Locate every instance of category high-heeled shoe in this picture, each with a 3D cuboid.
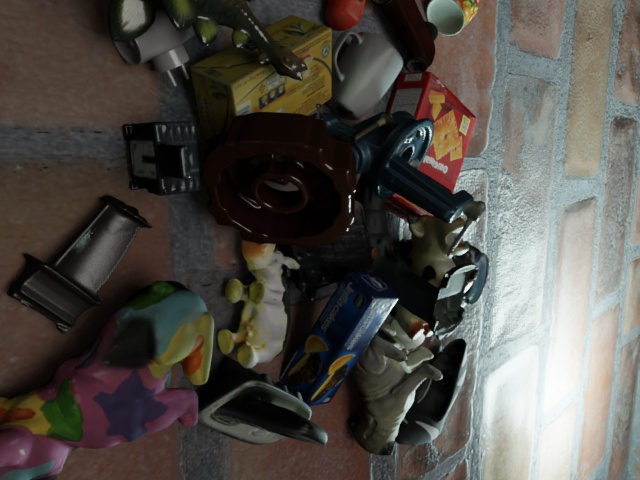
[{"bbox_3d":[0.209,0.271,0.981,0.248,0.086,0.145,-16,129,-61],"label":"high-heeled shoe"}]

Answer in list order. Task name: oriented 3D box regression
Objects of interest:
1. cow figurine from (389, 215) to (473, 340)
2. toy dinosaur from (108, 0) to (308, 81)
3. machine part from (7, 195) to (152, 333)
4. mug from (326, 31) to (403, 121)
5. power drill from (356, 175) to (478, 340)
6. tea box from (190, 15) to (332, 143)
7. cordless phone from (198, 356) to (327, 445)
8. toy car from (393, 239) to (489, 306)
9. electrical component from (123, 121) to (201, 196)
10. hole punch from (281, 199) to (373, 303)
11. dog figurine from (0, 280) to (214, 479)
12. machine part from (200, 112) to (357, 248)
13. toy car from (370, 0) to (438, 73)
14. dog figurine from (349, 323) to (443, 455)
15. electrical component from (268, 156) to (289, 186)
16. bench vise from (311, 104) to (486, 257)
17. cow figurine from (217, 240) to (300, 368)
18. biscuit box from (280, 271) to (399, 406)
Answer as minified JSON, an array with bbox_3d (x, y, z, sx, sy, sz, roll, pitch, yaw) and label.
[{"bbox_3d":[0.166,0.045,0.834,0.085,0.127,0.194,-5,131,-51],"label":"cow figurine"},{"bbox_3d":[-0.180,-0.309,0.463,0.471,0.105,0.198,45,60,-22],"label":"toy dinosaur"},{"bbox_3d":[-0.232,0.017,0.531,0.139,0.039,0.084,-55,126,-22],"label":"machine part"},{"bbox_3d":[0.051,-0.228,0.750,0.109,0.081,0.107,36,82,-50],"label":"mug"},{"bbox_3d":[0.114,0.033,0.768,0.086,0.208,0.231,-11,117,-49],"label":"power drill"},{"bbox_3d":[-0.061,-0.183,0.630,0.169,0.068,0.098,-42,148,-35],"label":"tea box"},{"bbox_3d":[-0.046,0.217,0.652,0.146,0.184,0.089,43,62,-41],"label":"cordless phone"},{"bbox_3d":[0.202,0.047,0.928,0.103,0.162,0.109,-45,144,-77],"label":"toy car"},{"bbox_3d":[-0.150,-0.084,0.539,0.048,0.119,0.074,-15,105,-43],"label":"electrical component"},{"bbox_3d":[-0.002,-0.002,0.744,0.116,0.092,0.142,-17,114,-18],"label":"hole punch"},{"bbox_3d":[-0.222,0.136,0.505,0.219,0.109,0.191,-5,118,-42],"label":"dog figurine"},{"bbox_3d":[-0.042,-0.062,0.589,0.179,0.179,0.056,46,38,-40],"label":"machine part"},{"bbox_3d":[0.126,-0.346,0.824,0.202,0.053,0.089,44,59,-44],"label":"toy car"},{"bbox_3d":[0.079,0.239,0.863,0.190,0.172,0.121,-57,176,11],"label":"dog figurine"},{"bbox_3d":[-0.071,-0.106,0.686,0.094,0.021,0.063,17,85,-47],"label":"electrical component"},{"bbox_3d":[0.095,-0.089,0.684,0.223,0.241,0.128,-25,146,-49],"label":"bench vise"},{"bbox_3d":[-0.067,0.072,0.687,0.098,0.068,0.167,6,96,-52],"label":"cow figurine"},{"bbox_3d":[0.024,0.137,0.738,0.062,0.059,0.202,8,119,-45],"label":"biscuit box"}]
